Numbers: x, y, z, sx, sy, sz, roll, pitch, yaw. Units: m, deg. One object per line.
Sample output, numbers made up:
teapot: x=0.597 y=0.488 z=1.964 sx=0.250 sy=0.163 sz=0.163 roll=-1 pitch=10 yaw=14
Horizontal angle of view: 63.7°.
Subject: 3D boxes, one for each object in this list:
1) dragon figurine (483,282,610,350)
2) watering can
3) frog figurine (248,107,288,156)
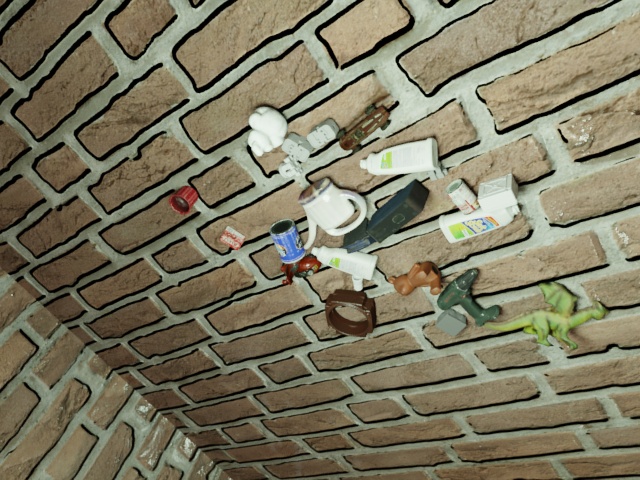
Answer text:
dragon figurine: x=0.811 y=0.254 z=1.848 sx=0.410 sy=0.124 sz=0.239 roll=7 pitch=110 yaw=13
watering can: x=0.006 y=-0.094 z=1.859 sx=0.343 sy=0.106 sz=0.222 roll=-30 pitch=110 yaw=35
frog figurine: x=-0.181 y=-0.358 z=1.690 sx=0.121 sy=0.163 sz=0.135 roll=-23 pitch=116 yaw=32
